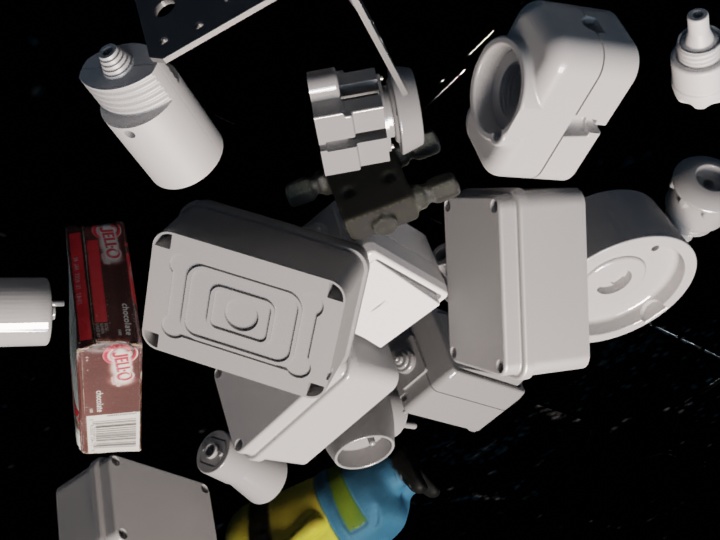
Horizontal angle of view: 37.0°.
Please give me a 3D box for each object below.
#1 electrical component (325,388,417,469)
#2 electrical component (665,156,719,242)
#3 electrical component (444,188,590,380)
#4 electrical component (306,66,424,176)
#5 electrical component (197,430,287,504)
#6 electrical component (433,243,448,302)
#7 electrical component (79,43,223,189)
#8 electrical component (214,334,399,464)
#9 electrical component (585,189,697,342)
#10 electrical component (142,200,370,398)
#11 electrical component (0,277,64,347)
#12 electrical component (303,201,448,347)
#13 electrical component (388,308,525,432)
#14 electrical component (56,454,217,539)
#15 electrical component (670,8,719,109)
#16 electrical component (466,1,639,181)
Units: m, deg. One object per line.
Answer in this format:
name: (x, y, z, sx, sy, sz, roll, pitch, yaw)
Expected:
electrical component: (0.007, 0.101, 0.778, 0.079, 0.077, 0.044, 13, 133, -35)
electrical component: (0.226, -0.043, 0.724, 0.048, 0.048, 0.062, -10, 148, -13)
electrical component: (0.094, 0.006, 0.659, 0.057, 0.078, 0.113, -5, 96, -22)
electrical component: (0.004, -0.083, 0.577, 0.055, 0.048, 0.066, -10, 142, 0)
electrical component: (-0.093, 0.148, 0.823, 0.044, 0.044, 0.065, -35, 135, 19)
electrical component: (0.071, 0.004, 0.715, 0.048, 0.048, 0.062, -35, 133, 19)
electrical component: (-0.105, -0.081, 0.533, 0.043, 0.043, 0.081, -24, 142, 6)
electrical component: (-0.039, 0.071, 0.720, 0.057, 0.078, 0.113, 18, 129, -42)
electrical component: (0.163, -0.007, 0.726, 0.108, 0.060, 0.108, -12, 142, -10)
electrical component: (-0.058, 0.014, 0.606, 0.113, 0.057, 0.078, 17, 117, 8)
electrical component: (-0.212, 0.024, 0.618, 0.078, 0.040, 0.040, 0, 138, -23)
electrical component: (0.000, 0.000, 0.663, 0.062, 0.061, 0.096, -38, 139, 22)
electrical component: (0.065, 0.069, 0.775, 0.096, 0.061, 0.061, 20, 128, -40)
electrical component: (-0.167, 0.194, 0.816, 0.057, 0.078, 0.113, -34, 140, 22)
electrical component: (0.196, -0.124, 0.619, 0.035, 0.035, 0.061, -22, 140, 4)
electrical component: (0.100, -0.097, 0.593, 0.059, 0.053, 0.095, 1, 138, -25)
